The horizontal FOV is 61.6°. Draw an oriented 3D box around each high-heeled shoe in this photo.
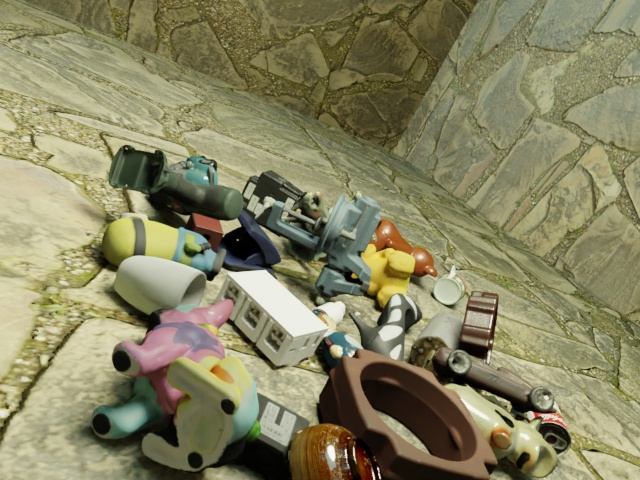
[{"bbox_3d":[0.152,0.174,0.968,0.248,0.086,0.145,3,35,-46],"label":"high-heeled shoe"}]

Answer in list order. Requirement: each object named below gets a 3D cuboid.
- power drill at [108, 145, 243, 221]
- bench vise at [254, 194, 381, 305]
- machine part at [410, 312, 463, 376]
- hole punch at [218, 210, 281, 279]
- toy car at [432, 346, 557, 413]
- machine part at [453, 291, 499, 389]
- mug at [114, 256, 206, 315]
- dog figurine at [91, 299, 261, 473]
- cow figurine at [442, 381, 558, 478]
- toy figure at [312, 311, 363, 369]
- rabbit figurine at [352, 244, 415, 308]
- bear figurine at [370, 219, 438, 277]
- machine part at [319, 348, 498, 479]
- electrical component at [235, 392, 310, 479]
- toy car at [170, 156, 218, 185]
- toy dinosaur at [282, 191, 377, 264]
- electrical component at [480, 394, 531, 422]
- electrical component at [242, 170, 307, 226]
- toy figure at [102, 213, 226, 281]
[{"bbox_3d":[-0.265,-0.089,0.935,0.232,0.086,0.207,13,-14,25],"label":"power drill"},{"bbox_3d":[-0.004,0.000,0.991,0.241,0.223,0.129,25,22,2],"label":"bench vise"},{"bbox_3d":[0.226,0.193,1.017,0.079,0.079,0.243,34,20,16],"label":"machine part"},{"bbox_3d":[-0.132,0.000,1.003,0.115,0.092,0.142,16,18,-42],"label":"hole punch"},{"bbox_3d":[0.278,0.224,0.861,0.202,0.053,0.089,22,-21,5],"label":"toy car"},{"bbox_3d":[0.289,0.181,0.988,0.056,0.179,0.179,10,11,21],"label":"machine part"},{"bbox_3d":[-0.217,0.058,0.737,0.107,0.080,0.109,21,23,7],"label":"mug"},{"bbox_3d":[-0.130,0.138,0.595,0.192,0.108,0.219,18,13,11],"label":"dog figurine"},{"bbox_3d":[0.263,0.288,0.818,0.195,0.085,0.127,31,19,21],"label":"cow figurine"},{"bbox_3d":[0.020,0.161,0.841,0.058,0.064,0.155,-27,50,-23],"label":"toy figure"},{"bbox_3d":[0.106,0.059,1.156,0.173,0.121,0.162,8,17,-1],"label":"rabbit figurine"},{"bbox_3d":[0.194,0.041,1.361,0.195,0.132,0.120,43,16,-16],"label":"bear figurine"},{"bbox_3d":[0.107,0.245,0.696,0.201,0.087,0.202,22,18,-20],"label":"machine part"},{"bbox_3d":[-0.053,0.214,0.609,0.075,0.047,0.119,31,20,3],"label":"electrical component"},{"bbox_3d":[-0.272,-0.122,1.105,0.103,0.109,0.162,-2,22,-26],"label":"toy car"},{"bbox_3d":[0.024,-0.026,1.232,0.405,0.192,0.131,12,61,-84],"label":"toy dinosaur"},{"bbox_3d":[0.308,0.293,0.920,0.102,0.045,0.078,18,22,-28],"label":"electrical component"},{"bbox_3d":[-0.113,-0.091,1.225,0.134,0.115,0.058,33,17,8],"label":"electrical component"},{"bbox_3d":[-0.236,0.016,0.818,0.180,0.082,0.089,23,17,-23],"label":"toy figure"}]
